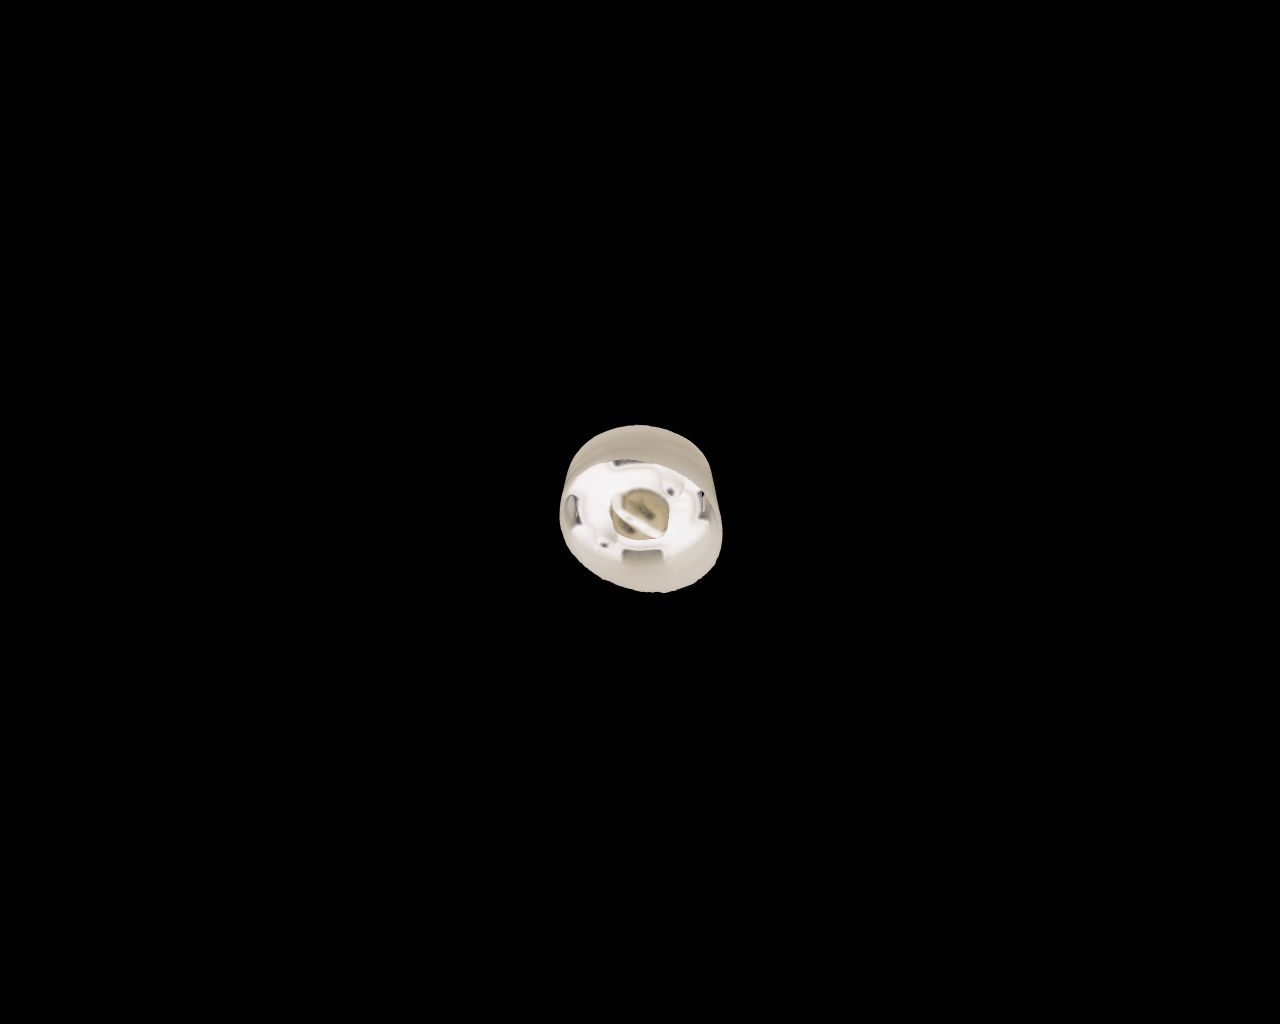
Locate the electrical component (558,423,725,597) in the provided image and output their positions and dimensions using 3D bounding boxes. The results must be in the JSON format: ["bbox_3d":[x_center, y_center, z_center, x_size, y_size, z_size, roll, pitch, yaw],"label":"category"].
[{"bbox_3d":[0.001,-0.003,0.650,0.099,0.099,0.064,0,44,0],"label":"electrical component"}]
